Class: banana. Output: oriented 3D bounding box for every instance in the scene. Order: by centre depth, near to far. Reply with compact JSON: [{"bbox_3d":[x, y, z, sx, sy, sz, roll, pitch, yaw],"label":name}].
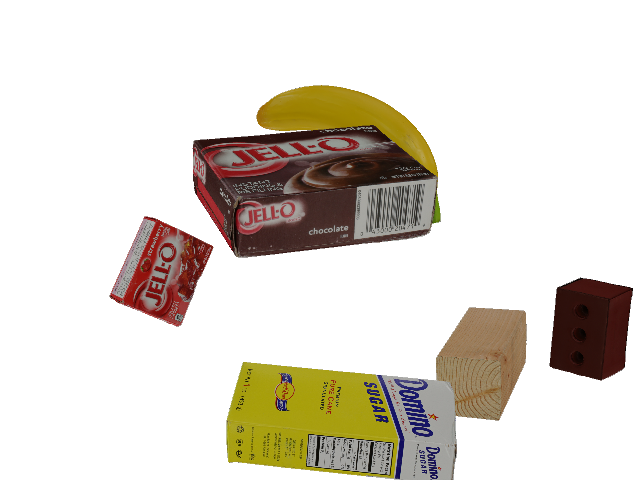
[{"bbox_3d":[0.024,-0.086,0.853,0.198,0.070,0.037,33,21,32],"label":"banana"}]

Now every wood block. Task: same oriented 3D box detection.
[{"bbox_3d":[0.236,0.174,1.546,0.091,0.090,0.205,3,17,20],"label":"wood block"}]

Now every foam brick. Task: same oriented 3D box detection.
[{"bbox_3d":[0.242,0.079,0.957,0.053,0.078,0.051,12,18,37],"label":"foam brick"}]

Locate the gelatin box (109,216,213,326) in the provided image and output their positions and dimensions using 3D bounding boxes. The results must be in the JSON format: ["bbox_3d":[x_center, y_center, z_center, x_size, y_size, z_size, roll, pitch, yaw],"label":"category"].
[{"bbox_3d":[-0.155,0.031,1.049,0.073,0.089,0.030,28,-8,-38],"label":"gelatin box"}]

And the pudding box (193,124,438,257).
[{"bbox_3d":[-0.006,-0.030,0.582,0.113,0.039,0.090,-5,26,-19],"label":"pudding box"}]

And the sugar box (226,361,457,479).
[{"bbox_3d":[0.018,0.143,0.847,0.176,0.048,0.093,3,25,3],"label":"sugar box"}]
